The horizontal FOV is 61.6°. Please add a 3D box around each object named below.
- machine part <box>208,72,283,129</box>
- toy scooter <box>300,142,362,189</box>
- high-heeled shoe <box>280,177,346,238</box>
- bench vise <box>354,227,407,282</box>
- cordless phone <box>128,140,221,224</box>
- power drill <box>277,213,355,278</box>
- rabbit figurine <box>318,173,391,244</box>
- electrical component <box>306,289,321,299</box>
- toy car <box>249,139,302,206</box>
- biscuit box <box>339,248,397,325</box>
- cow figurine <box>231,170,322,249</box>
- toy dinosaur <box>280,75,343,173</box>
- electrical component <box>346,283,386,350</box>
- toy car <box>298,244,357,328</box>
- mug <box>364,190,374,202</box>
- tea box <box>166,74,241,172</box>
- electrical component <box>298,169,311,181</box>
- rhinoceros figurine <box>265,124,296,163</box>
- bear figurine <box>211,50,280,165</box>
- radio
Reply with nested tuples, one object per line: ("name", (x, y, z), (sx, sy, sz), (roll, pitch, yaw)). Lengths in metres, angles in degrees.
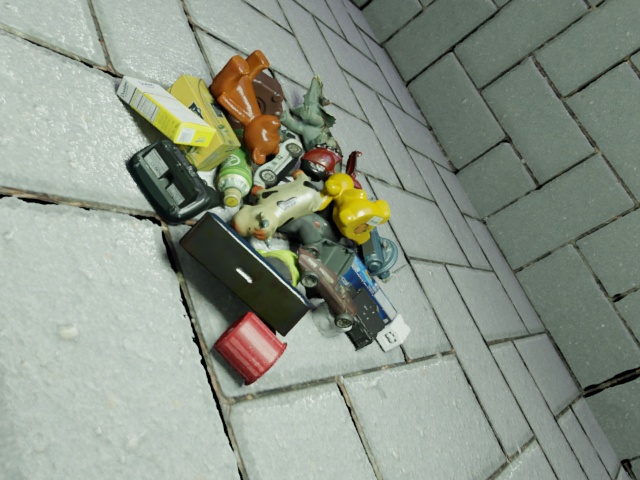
("machine part", (-0.171, -0.312, 1.225), (0.179, 0.179, 0.056), (24, 43, -47))
("toy scooter", (0.042, -0.192, 1.378), (0.184, 0.075, 0.135), (30, 73, -16))
("high-heeled shoe", (-0.019, -0.072, 1.282), (0.248, 0.086, 0.145), (39, 20, -8))
("bench vise", (0.141, 0.021, 1.428), (0.240, 0.129, 0.224), (59, 7, -45))
("cordless phone", (-0.247, -0.110, 0.983), (0.146, 0.089, 0.184), (54, 14, 1))
("power drill", (-0.002, -0.004, 1.183), (0.232, 0.086, 0.207), (23, 22, -35))
("rabbit figurine", (0.056, -0.089, 1.270), (0.162, 0.122, 0.173), (6, 49, -37))
("electrical component", (0.007, 0.090, 1.190), (0.119, 0.048, 0.075), (8, 53, -54))
("toy car", (-0.098, -0.150, 1.181), (0.056, 0.073, 0.202), (31, 48, 6))
("biscuit box", (0.101, 0.119, 1.296), (0.202, 0.063, 0.059), (54, 27, -1))
("cow figurine", (-0.085, -0.058, 1.072), (0.127, 0.195, 0.085), (44, -32, 43))
("toy dinosaur", (0.005, -0.274, 1.544), (0.192, 0.131, 0.405), (6, 61, -56))
("electrical component", (0.083, 0.167, 1.218), (0.134, 0.058, 0.115), (57, 24, 1))
("toy car", (0.017, 0.089, 1.050), (0.202, 0.053, 0.089), (55, 25, -35))
("mug", (0.093, -0.098, 1.497), (0.107, 0.109, 0.081), (19, 47, -32))
("tea box", (-0.247, -0.232, 1.080), (0.169, 0.098, 0.068), (59, 26, 11))
("electrical component", (-0.065, -0.164, 1.322), (0.094, 0.021, 0.063), (21, -3, -5))
("rhinoceros figurine", (-0.109, -0.227, 1.292), (0.073, 0.112, 0.190), (58, 18, 1))
("bear figurine", (-0.131, -0.263, 1.093), (0.195, 0.132, 0.120), (55, 36, -4))
("radio", (-0.124, 0.053, 0.904), (0.229, 0.073, 0.131), (45, -4, -9))
